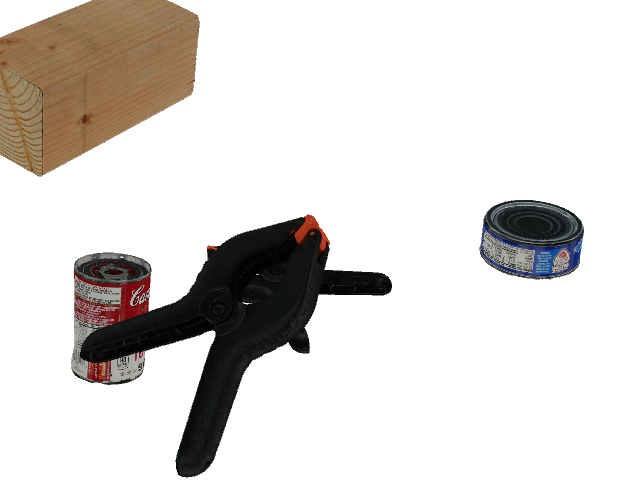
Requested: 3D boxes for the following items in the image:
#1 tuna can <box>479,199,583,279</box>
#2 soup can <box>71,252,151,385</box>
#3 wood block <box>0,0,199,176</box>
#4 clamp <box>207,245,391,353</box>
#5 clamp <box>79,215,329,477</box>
[{"bbox_3d":[0.181,-0.002,0.912,0.086,0.034,0.086,1,28,-1],"label":"tuna can"},{"bbox_3d":[-0.189,0.070,0.960,0.068,0.102,0.068,6,19,-2],"label":"soup can"},{"bbox_3d":[-0.212,-0.152,0.978,0.090,0.091,0.205,28,40,21],"label":"wood block"},{"bbox_3d":[-0.048,0.054,1.171,0.210,0.036,0.164,17,31,25],"label":"clamp"},{"bbox_3d":[-0.056,0.059,0.653,0.171,0.120,0.039,-38,-24,1],"label":"clamp"}]
